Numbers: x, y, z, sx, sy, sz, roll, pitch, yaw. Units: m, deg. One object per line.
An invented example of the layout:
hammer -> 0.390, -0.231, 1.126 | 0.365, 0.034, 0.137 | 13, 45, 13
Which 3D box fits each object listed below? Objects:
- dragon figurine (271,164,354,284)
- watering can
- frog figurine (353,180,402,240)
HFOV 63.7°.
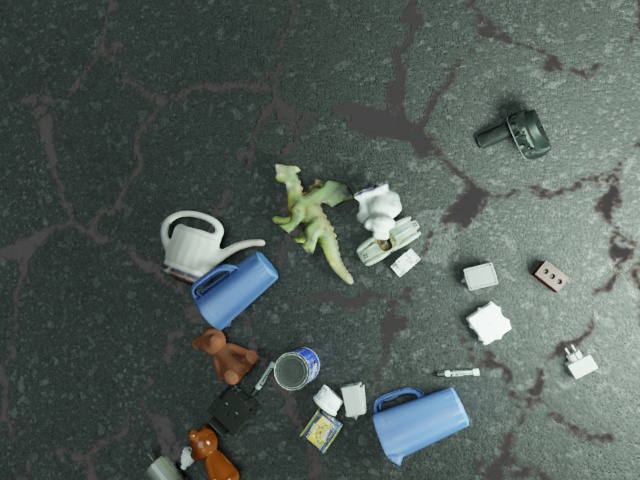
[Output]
dragon figurine -> 0.005, -0.079, 1.564 | 0.411, 0.121, 0.244 | 39, 82, 5
watering can -> -0.357, 0.037, 1.604 | 0.349, 0.103, 0.225 | 18, 86, 14
frog figurine -> 0.177, -0.076, 1.513 | 0.138, 0.121, 0.161 | -16, 78, -9
